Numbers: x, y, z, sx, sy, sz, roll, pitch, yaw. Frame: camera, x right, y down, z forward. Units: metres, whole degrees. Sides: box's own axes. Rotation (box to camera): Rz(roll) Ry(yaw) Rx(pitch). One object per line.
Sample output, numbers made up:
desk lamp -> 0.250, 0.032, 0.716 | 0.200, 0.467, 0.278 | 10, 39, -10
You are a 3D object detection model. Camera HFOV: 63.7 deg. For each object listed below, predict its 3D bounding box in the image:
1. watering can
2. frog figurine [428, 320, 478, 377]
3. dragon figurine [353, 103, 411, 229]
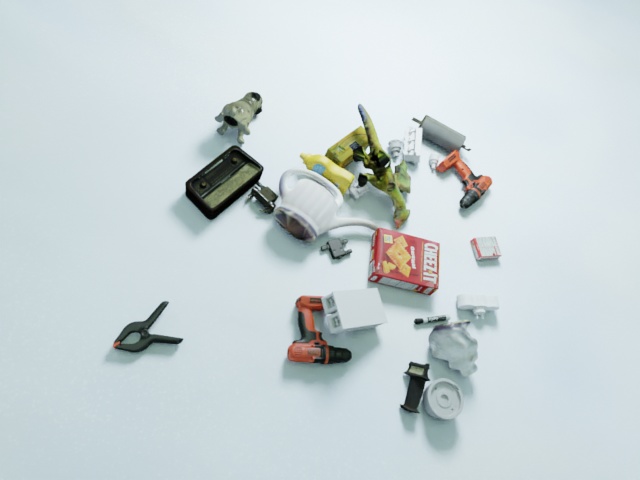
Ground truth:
watering can -> 0.005, -0.080, 1.598 | 0.348, 0.102, 0.228 | 37, 61, 0
frog figurine -> 0.393, 0.321, 1.501 | 0.137, 0.122, 0.161 | -14, 75, 13
dragon figurine -> 0.226, -0.243, 1.718 | 0.242, 0.121, 0.415 | 12, 67, -54
